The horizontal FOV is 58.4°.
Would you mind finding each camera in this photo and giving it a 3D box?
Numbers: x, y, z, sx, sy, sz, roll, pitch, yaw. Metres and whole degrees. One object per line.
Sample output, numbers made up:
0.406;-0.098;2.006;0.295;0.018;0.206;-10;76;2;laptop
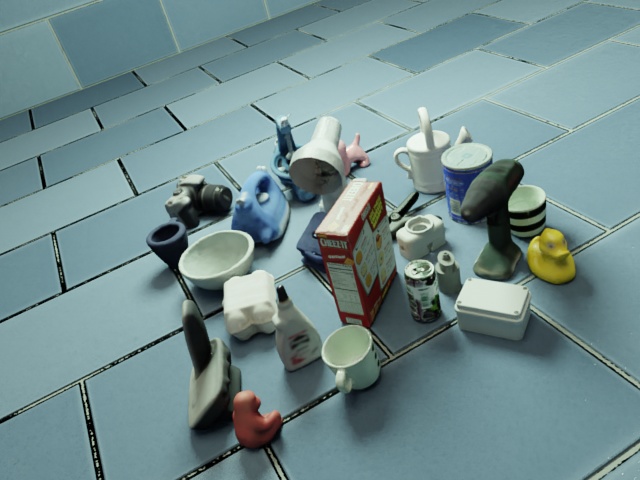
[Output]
-0.306;-0.108;1.471;0.136;0.101;0.143;4;40;26;camera

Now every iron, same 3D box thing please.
-0.144;-0.099;1.360;0.118;0.142;0.258;-5;36;15;iron

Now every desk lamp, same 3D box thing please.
0.021;-0.160;1.316;0.117;0.214;0.203;0;38;21;desk lamp

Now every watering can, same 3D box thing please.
0.258;-0.216;1.317;0.173;0.194;0.100;-22;35;-9;watering can

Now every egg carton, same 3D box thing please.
-0.135;0.123;1.113;0.107;0.069;0.150;-16;35;0;egg carton

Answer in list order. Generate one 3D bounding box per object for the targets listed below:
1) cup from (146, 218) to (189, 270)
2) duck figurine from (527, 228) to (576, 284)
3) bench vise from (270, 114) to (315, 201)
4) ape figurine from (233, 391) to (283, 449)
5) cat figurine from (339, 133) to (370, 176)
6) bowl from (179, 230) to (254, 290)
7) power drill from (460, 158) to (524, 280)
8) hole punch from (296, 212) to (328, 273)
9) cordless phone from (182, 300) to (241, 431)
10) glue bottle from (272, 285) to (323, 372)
-0.338;0.012;1.324;0.091;0.095;0.117;-9;36;9;cup
0.415;0.017;1.030;0.077;0.086;0.104;-18;35;-3;duck figurine
-0.091;-0.222;1.440;0.122;0.220;0.206;-34;39;-24;bench vise
-0.105;0.269;0.881;0.077;0.092;0.076;20;48;40;ape figurine
0.058;-0.232;1.484;0.128;0.118;0.067;-29;37;-18;cat figurine
-0.213;0.055;1.233;0.167;0.075;0.167;-10;35;8;bowl
0.314;-0.036;1.036;0.075;0.209;0.230;9;42;31;power drill
0.011;0.004;1.201;0.108;0.091;0.101;18;47;38;hole punch
-0.196;0.201;0.929;0.094;0.185;0.147;-18;35;-2;cordless phone
-0.047;0.143;0.962;0.078;0.173;0.037;-28;37;-16;glue bottle
